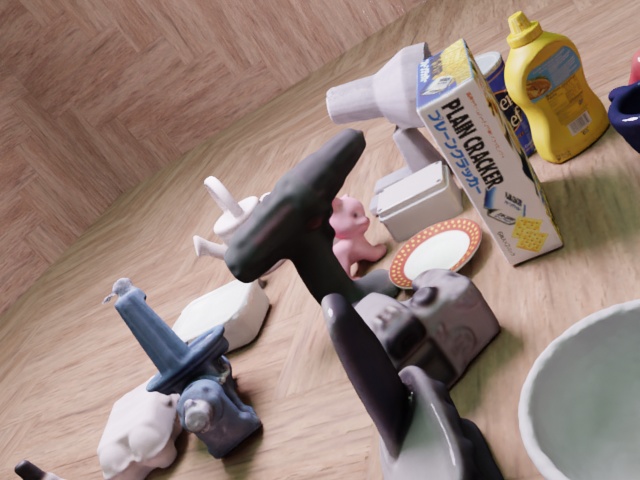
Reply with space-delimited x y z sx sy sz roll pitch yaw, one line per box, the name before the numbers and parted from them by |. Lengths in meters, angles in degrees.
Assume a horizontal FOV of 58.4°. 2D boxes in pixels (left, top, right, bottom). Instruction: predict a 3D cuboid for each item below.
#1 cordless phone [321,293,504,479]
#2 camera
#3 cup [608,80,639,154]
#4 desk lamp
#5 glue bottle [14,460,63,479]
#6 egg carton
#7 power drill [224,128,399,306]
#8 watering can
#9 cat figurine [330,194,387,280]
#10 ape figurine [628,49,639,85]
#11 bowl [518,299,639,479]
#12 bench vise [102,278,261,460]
cordless phone | 0.053 0.135 0.420 0.094 0.185 0.147 -35 22 4
camera | 0.081 0.087 0.587 0.143 0.101 0.136 -42 23 -13
cup | 0.351 -0.116 0.593 0.091 0.095 0.117 -36 22 3
desk lamp | 0.120 -0.173 0.893 0.202 0.214 0.118 -24 26 29
glue bottle | -0.248 0.284 0.592 0.078 0.173 0.037 -40 22 -7
egg carton | -0.234 0.252 0.774 0.107 0.069 0.150 -34 22 9
power drill | 0.007 0.003 0.721 0.229 0.209 0.075 -36 22 4
watering can | -0.148 -0.029 1.034 0.100 0.194 0.173 -6 38 52
cat figurine | 0.032 -0.007 0.824 0.067 0.118 0.128 -5 38 52
ape figurine | 0.389 -0.180 0.666 0.078 0.092 0.076 -34 22 7
bowl | 0.218 0.117 0.358 0.167 0.075 0.167 -31 23 15
bench vise | -0.161 0.138 0.688 0.122 0.220 0.206 -46 24 -20
